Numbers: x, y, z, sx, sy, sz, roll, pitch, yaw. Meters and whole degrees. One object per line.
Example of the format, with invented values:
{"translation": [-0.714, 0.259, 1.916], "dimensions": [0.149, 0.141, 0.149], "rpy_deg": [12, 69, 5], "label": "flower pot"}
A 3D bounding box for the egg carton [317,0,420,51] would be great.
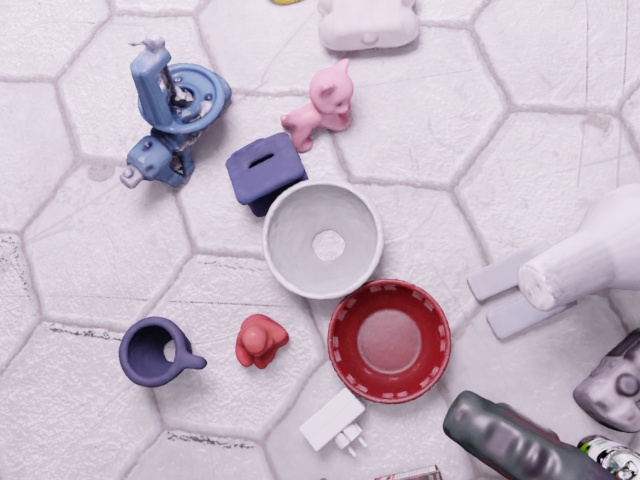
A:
{"translation": [0.071, -0.334, 0.851], "dimensions": [0.150, 0.069, 0.107], "rpy_deg": [-4, 79, 7], "label": "egg carton"}

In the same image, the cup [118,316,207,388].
{"translation": [-0.200, 0.155, 0.782], "dimensions": [0.117, 0.095, 0.092], "rpy_deg": [10, 81, 10], "label": "cup"}

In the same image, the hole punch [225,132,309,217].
{"translation": [-0.079, -0.099, 0.815], "dimensions": [0.108, 0.091, 0.101], "rpy_deg": [-27, 77, 2], "label": "hole punch"}

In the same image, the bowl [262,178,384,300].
{"translation": [0.007, 0.003, 0.793], "dimensions": [0.167, 0.075, 0.167], "rpy_deg": [-1, 79, 7], "label": "bowl"}

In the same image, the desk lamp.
{"translation": [0.298, 0.036, 0.678], "dimensions": [0.203, 0.214, 0.118], "rpy_deg": [-27, 77, 2], "label": "desk lamp"}

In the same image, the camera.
{"translation": [0.411, 0.190, 0.692], "dimensions": [0.143, 0.101, 0.136], "rpy_deg": [-43, 77, -2], "label": "camera"}

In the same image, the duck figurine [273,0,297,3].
{"translation": [-0.047, -0.420, 0.874], "dimensions": [0.104, 0.086, 0.077], "rpy_deg": [-33, 77, 1], "label": "duck figurine"}

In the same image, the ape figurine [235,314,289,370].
{"translation": [-0.083, 0.135, 0.772], "dimensions": [0.077, 0.092, 0.076], "rpy_deg": [-14, 78, 5], "label": "ape figurine"}

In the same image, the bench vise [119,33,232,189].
{"translation": [-0.205, -0.167, 0.779], "dimensions": [0.121, 0.220, 0.207], "rpy_deg": [13, 81, 10], "label": "bench vise"}

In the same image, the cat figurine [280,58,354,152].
{"translation": [-0.001, -0.194, 0.809], "dimensions": [0.128, 0.118, 0.067], "rpy_deg": [-31, 77, 1], "label": "cat figurine"}

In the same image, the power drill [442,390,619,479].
{"translation": [0.246, 0.247, 0.647], "dimensions": [0.229, 0.208, 0.076], "rpy_deg": [28, 84, 12], "label": "power drill"}
